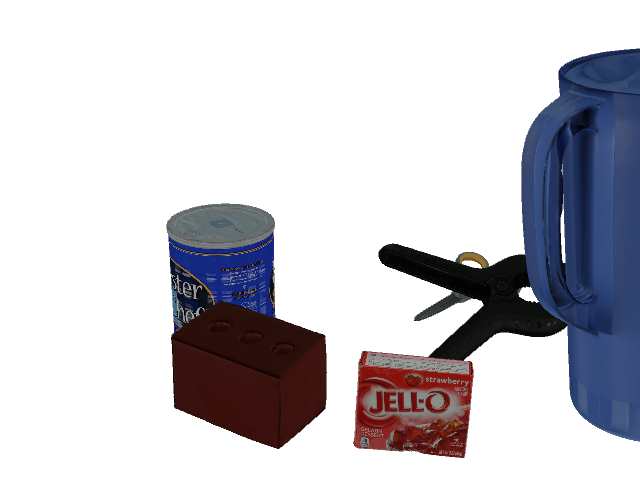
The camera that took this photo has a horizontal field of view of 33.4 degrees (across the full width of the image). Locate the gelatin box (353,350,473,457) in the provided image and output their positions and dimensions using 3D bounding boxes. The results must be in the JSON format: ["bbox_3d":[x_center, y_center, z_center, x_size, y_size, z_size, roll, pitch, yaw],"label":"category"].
[{"bbox_3d":[0.072,0.129,0.835,0.089,0.073,0.030,5,20,6],"label":"gelatin box"}]

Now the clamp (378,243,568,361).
[{"bbox_3d":[0.167,0.063,1.009,0.210,0.164,0.036,-1,-44,-4],"label":"clamp"}]

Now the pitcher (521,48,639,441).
[{"bbox_3d":[0.208,0.005,0.681,0.149,0.243,0.144,3,21,16],"label":"pitcher"}]

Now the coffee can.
[{"bbox_3d":[-0.094,0.047,1.037,0.103,0.140,0.103,0,22,0],"label":"coffee can"}]

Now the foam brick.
[{"bbox_3d":[-0.042,0.078,0.626,0.078,0.051,0.052,16,28,26],"label":"foam brick"}]

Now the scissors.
[{"bbox_3d":[0.162,0.053,1.292,0.201,0.016,0.096,-8,39,-37],"label":"scissors"}]
